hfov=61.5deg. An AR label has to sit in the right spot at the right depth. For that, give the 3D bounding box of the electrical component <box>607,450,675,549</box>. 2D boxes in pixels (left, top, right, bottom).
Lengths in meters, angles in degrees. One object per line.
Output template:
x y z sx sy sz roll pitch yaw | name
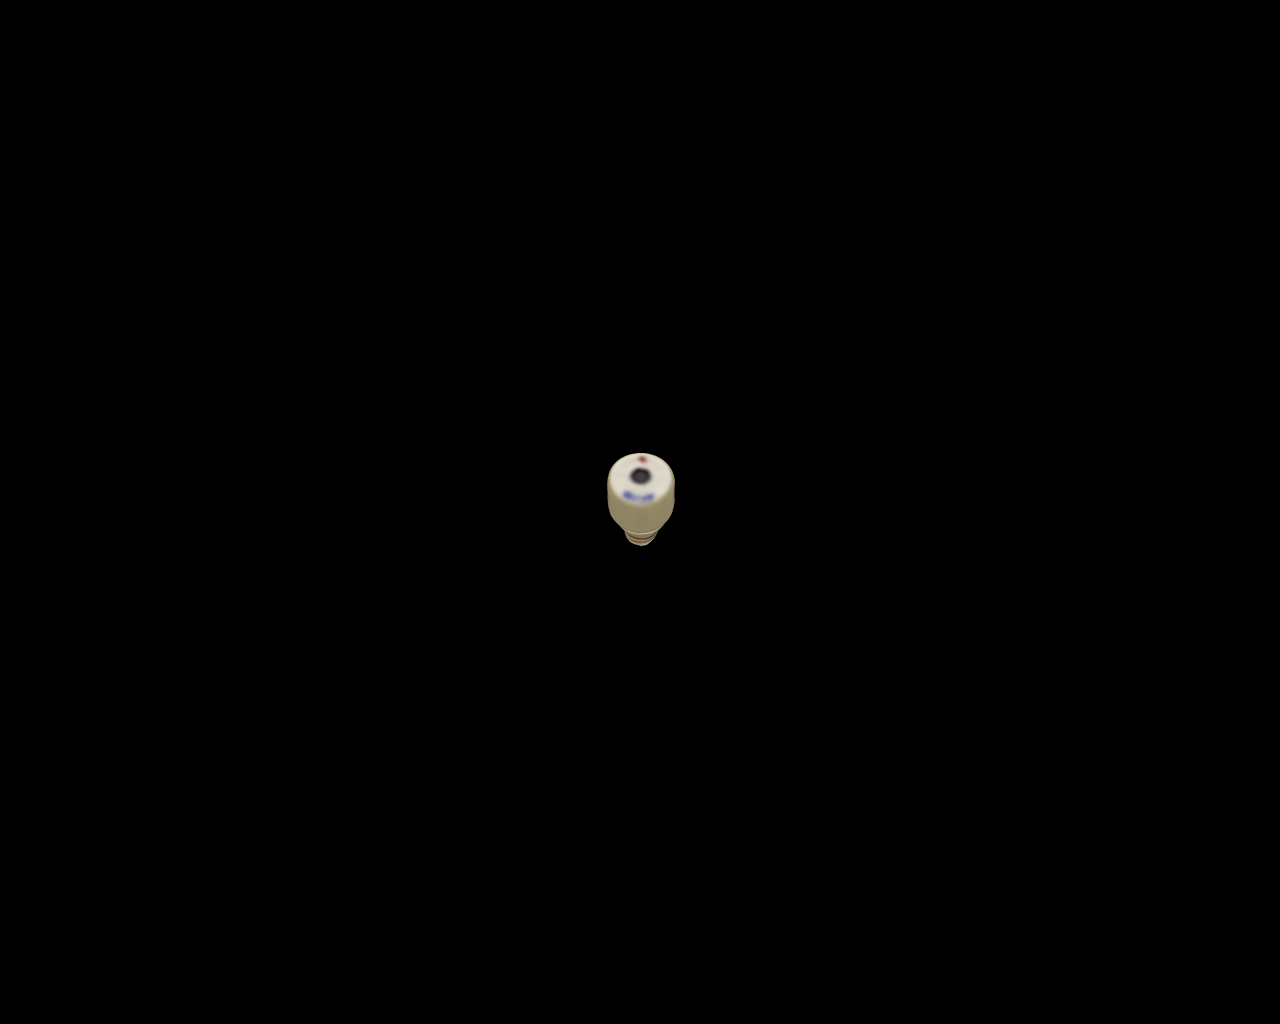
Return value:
0.001 -0.003 0.650 0.040 0.040 0.078 0 -33 0 | electrical component
